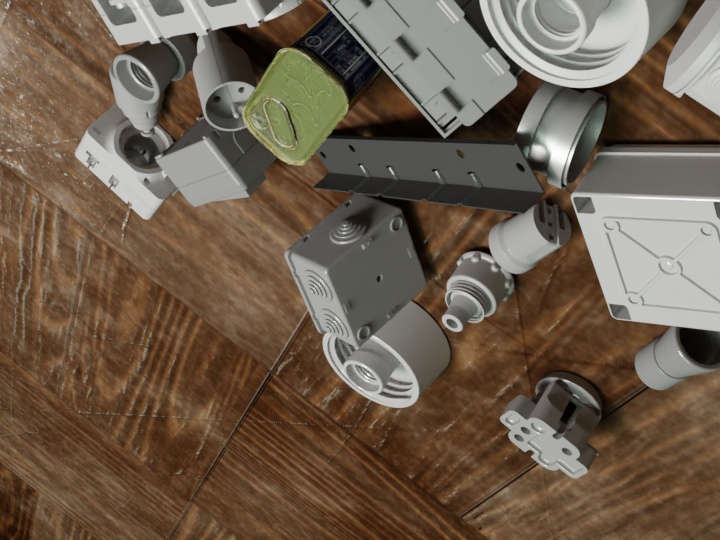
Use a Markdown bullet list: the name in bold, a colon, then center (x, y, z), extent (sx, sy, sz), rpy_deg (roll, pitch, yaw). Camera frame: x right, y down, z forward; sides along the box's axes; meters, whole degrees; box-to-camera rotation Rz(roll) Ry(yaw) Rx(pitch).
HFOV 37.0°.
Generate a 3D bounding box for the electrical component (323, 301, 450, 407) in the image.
- **electrical component**: center (0.018, 0.074, 0.944), extent (0.108, 0.060, 0.108), rpy_deg (25, 145, 20)

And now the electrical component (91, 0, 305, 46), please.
- **electrical component**: center (-0.099, -0.198, 0.707), extent (0.150, 0.089, 0.061), rpy_deg (3, 133, 42)

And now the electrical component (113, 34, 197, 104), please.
- **electrical component**: center (-0.157, -0.162, 0.836), extent (0.045, 0.055, 0.045), rpy_deg (25, 145, 20)

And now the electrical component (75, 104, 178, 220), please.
- **electrical component**: center (-0.200, -0.099, 0.957), extent (0.089, 0.050, 0.056), rpy_deg (43, 147, -7)

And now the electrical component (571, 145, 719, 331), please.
- **electrical component**: center (0.200, -0.020, 0.661), extent (0.109, 0.056, 0.108), rpy_deg (6, 135, 40)

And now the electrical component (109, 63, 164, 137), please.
- **electrical component**: center (-0.183, -0.144, 0.897), extent (0.040, 0.040, 0.078), rpy_deg (25, 144, 21)

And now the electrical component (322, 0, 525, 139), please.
- **electrical component**: center (0.041, -0.147, 0.645), extent (0.079, 0.063, 0.121), rpy_deg (-40, 101, 16)

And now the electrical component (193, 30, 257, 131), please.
- **electrical component**: center (-0.101, -0.144, 0.796), extent (0.043, 0.043, 0.081), rpy_deg (83, 171, -47)

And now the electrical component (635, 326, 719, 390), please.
- **electrical component**: center (0.221, 0.059, 0.750), extent (0.044, 0.044, 0.065), rpy_deg (38, 152, 1)

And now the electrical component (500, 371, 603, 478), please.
- **electrical component**: center (0.160, 0.120, 0.865), extent (0.078, 0.057, 0.058), rpy_deg (38, 147, 1)

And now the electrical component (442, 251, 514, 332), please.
- **electrical component**: center (0.084, 0.020, 0.814), extent (0.048, 0.062, 0.048), rpy_deg (25, 145, 20)

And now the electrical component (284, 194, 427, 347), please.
- **electrical component**: center (0.000, 0.000, 0.840), extent (0.048, 0.100, 0.099), rpy_deg (24, 146, 43)

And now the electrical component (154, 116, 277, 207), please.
- **electrical component**: center (-0.114, -0.091, 0.873), extent (0.096, 0.061, 0.061), rpy_deg (-11, 122, 50)

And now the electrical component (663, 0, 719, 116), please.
- **electrical component**: center (0.193, -0.113, 0.536), extent (0.051, 0.080, 0.080), rpy_deg (33, 147, 0)

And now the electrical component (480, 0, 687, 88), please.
- **electrical component**: center (0.116, -0.150, 0.583), extent (0.108, 0.060, 0.108), rpy_deg (25, 145, 20)

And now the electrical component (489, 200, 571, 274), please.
- **electrical component**: center (0.119, -0.024, 0.751), extent (0.040, 0.040, 0.046), rpy_deg (45, 141, -9)
